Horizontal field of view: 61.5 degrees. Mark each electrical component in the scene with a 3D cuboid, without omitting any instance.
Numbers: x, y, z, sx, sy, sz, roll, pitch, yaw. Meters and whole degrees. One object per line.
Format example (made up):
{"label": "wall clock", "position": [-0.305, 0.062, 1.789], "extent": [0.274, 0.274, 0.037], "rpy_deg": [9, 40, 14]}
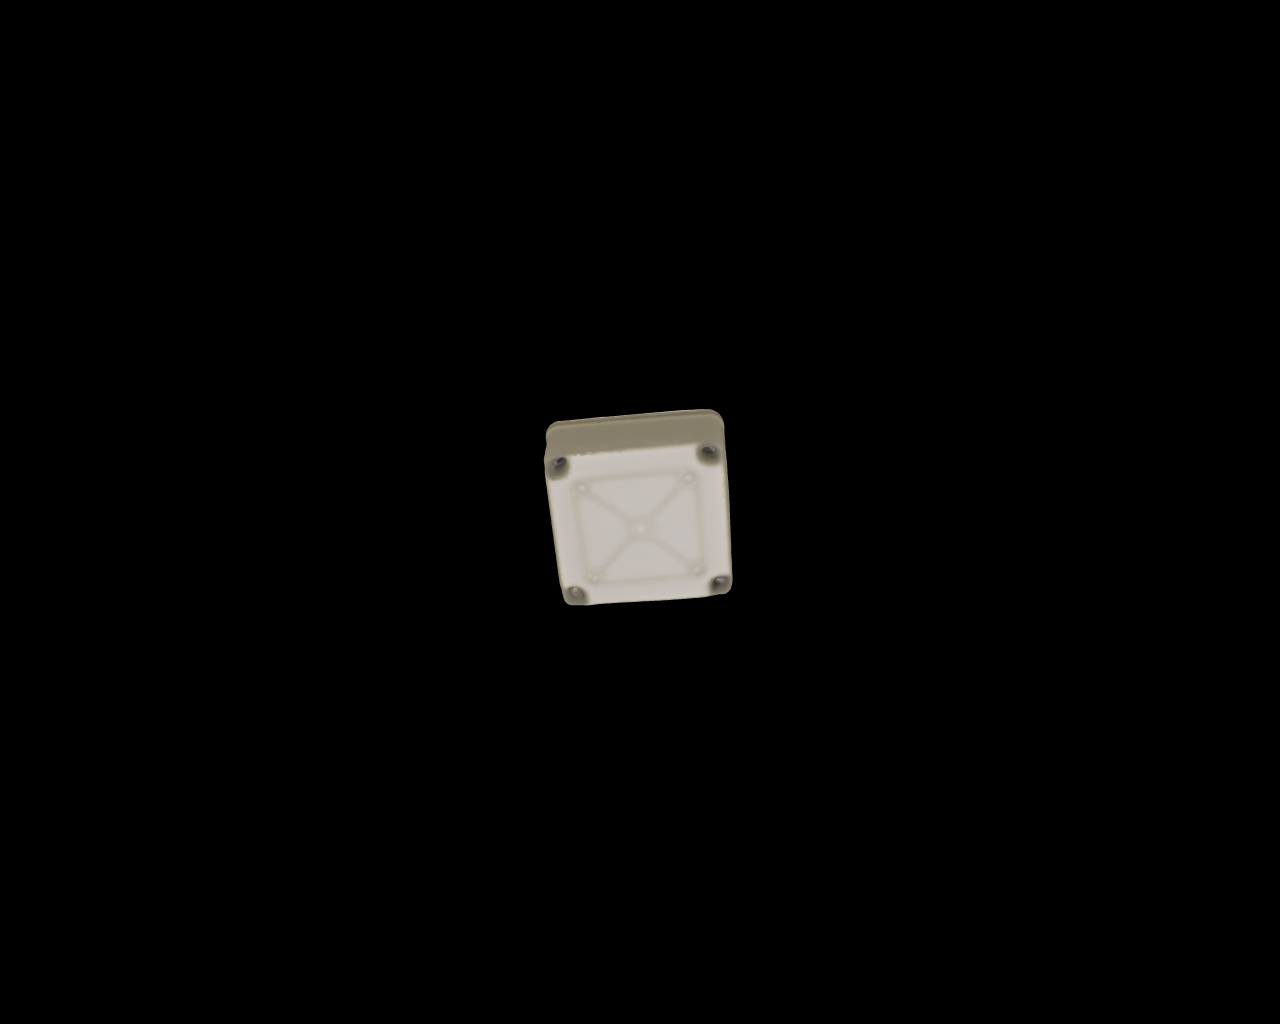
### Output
{"label": "electrical component", "position": [0.001, -0.003, 0.650], "extent": [0.109, 0.108, 0.056], "rpy_deg": [-4, 28, 2]}
